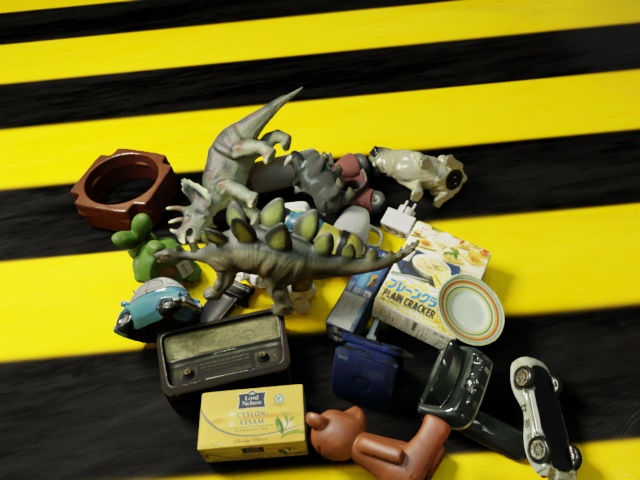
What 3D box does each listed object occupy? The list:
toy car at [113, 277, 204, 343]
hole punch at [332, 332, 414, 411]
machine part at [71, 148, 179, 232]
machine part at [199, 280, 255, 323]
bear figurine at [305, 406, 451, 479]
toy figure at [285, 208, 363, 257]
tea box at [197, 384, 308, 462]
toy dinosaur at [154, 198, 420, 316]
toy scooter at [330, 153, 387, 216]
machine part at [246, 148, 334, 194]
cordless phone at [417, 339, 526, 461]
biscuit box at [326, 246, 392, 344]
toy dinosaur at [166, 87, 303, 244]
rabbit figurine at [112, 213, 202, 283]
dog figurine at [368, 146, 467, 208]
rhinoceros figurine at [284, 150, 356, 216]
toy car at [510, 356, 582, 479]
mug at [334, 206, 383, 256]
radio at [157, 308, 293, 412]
[{"bbox_3d":[-0.298,0.121,0.988,0.162,0.109,0.103,-28,56,20],"label":"toy car"},{"bbox_3d":[0.078,0.220,0.902,0.142,0.115,0.092,16,61,19],"label":"hole punch"},{"bbox_3d":[-0.448,-0.115,1.252,0.202,0.087,0.201,10,51,12],"label":"machine part"},{"bbox_3d":[-0.193,0.130,1.050,0.084,0.039,0.139,28,55,20],"label":"machine part"},{"bbox_3d":[0.082,0.305,0.825,0.196,0.120,0.132,24,52,30],"label":"bear figurine"},{"bbox_3d":[-0.003,-0.001,1.046,0.180,0.089,0.082,33,51,-3],"label":"toy figure"},{"bbox_3d":[-0.106,0.298,0.875,0.170,0.068,0.098,-7,50,0],"label":"tea box"},{"bbox_3d":[-0.070,0.031,0.937,0.472,0.198,0.105,4,38,8],"label":"toy dinosaur"},{"bbox_3d":[0.060,-0.120,1.220,0.135,0.075,0.184,-16,54,-7],"label":"toy scooter"},{"bbox_3d":[-0.085,-0.160,1.264,0.243,0.079,0.079,-14,50,-8],"label":"machine part"},{"bbox_3d":[0.266,0.261,0.880,0.184,0.088,0.146,27,54,11],"label":"cordless phone"},{"bbox_3d":[0.081,0.104,1.029,0.059,0.062,0.203,19,53,21],"label":"biscuit box"},{"bbox_3d":[-0.189,-0.167,1.168,0.192,0.131,0.404,22,85,8],"label":"toy dinosaur"},{"bbox_3d":[-0.352,0.030,1.093,0.121,0.158,0.170,-45,44,-17],"label":"rabbit figurine"},{"bbox_3d":[0.221,-0.165,1.238,0.172,0.121,0.191,11,18,-32],"label":"dog figurine"},{"bbox_3d":[-0.005,-0.130,1.162,0.112,0.073,0.190,-44,56,15],"label":"rhinoceros figurine"},{"bbox_3d":[0.352,0.280,0.847,0.073,0.056,0.202,20,47,-19],"label":"toy car"},{"bbox_3d":[0.079,-0.021,1.129,0.110,0.080,0.107,11,45,9],"label":"mug"},{"bbox_3d":[-0.165,0.211,0.951,0.230,0.073,0.131,-12,49,-5],"label":"radio"}]
